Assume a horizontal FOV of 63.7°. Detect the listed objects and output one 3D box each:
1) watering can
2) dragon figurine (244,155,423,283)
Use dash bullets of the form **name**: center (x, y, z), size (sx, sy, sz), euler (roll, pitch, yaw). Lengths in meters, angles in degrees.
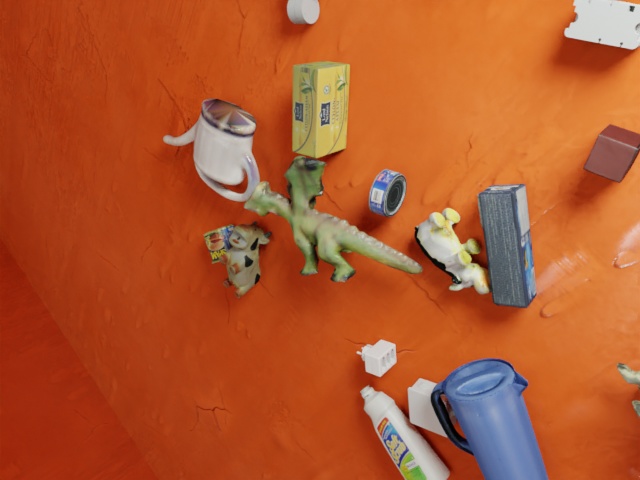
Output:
- **watering can**: center (-0.262, -0.236, 1.231), size (0.351, 0.105, 0.219), euler (37, 128, 25)
- **dragon figurine**: center (0.003, -0.051, 1.022), size (0.410, 0.124, 0.238), euler (3, 125, 42)
